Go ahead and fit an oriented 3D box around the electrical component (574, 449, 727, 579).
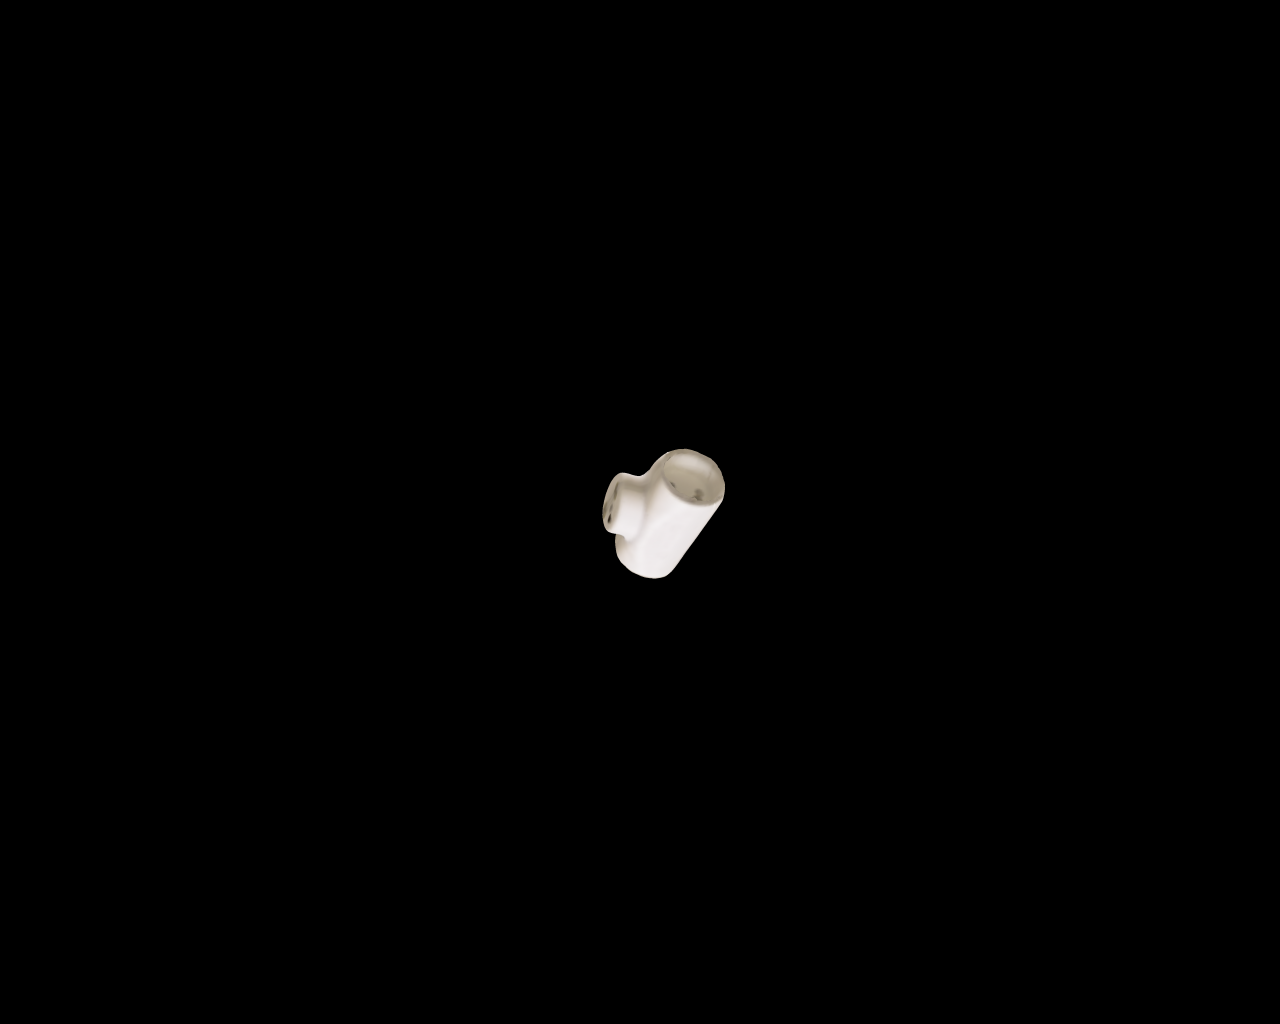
[{"bbox_3d":[0.001,-0.003,0.650,0.079,0.044,0.077,14,-42,-16],"label":"electrical component"}]
